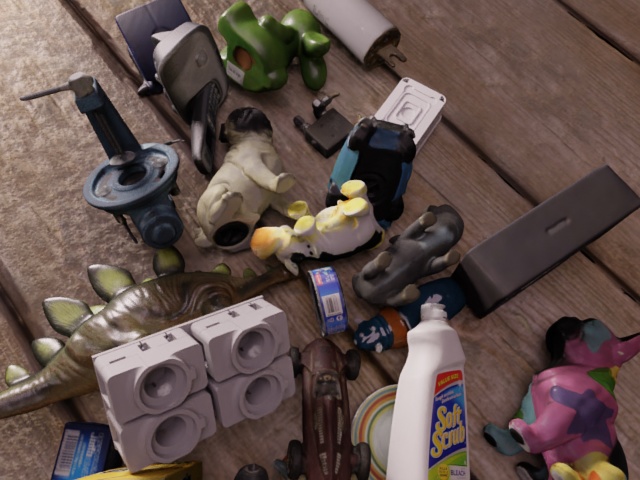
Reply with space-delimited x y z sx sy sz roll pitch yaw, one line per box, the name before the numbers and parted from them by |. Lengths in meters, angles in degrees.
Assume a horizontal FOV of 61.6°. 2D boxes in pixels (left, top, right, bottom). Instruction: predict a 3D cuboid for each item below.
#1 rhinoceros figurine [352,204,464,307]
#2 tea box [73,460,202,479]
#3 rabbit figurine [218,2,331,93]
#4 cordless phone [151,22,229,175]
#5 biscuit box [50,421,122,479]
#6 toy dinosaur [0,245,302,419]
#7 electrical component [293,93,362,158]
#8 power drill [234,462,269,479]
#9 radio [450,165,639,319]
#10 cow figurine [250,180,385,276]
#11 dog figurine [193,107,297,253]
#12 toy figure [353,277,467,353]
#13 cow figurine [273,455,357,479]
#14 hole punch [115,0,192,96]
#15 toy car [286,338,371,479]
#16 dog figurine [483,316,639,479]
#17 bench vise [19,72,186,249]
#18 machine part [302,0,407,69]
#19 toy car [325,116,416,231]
rhinoceros figurine | 0.125 0.018 0.698 0.190 0.112 0.073 -40 87 -27
tea box | -0.185 0.271 0.555 0.098 0.169 0.068 -2 73 -3
rabbit figurine | -0.054 -0.309 0.836 0.159 0.121 0.170 34 57 20
cordless phone | -0.184 -0.197 0.765 0.089 0.146 0.184 -7 63 3
biscuit box | -0.271 0.310 0.597 0.059 0.062 0.202 5 67 3
toy dinosaur | -0.228 0.119 0.642 0.471 0.105 0.199 -26 53 -27
electrical component | 0.018 -0.173 0.813 0.078 0.045 0.102 -34 71 -15
power drill | -0.120 0.348 0.490 0.086 0.207 0.231 8 99 23
radio | 0.282 0.007 0.691 0.230 0.131 0.073 -29 71 -12
cow figurine | -0.003 -0.003 0.706 0.167 0.098 0.068 -21 39 9
dog figurine | -0.124 -0.092 0.762 0.172 0.121 0.191 -23 55 -13
toy figure | 0.113 0.102 0.690 0.154 0.064 0.057 -28 114 -7
cow figurine | -0.004 0.316 0.588 0.127 0.085 0.195 15 68 -1
hole punch | -0.247 -0.310 0.850 0.142 0.092 0.116 -28 74 -15
toy car | 0.007 0.189 0.610 0.089 0.053 0.202 7 32 -6
dog figurine | 0.317 0.197 0.626 0.219 0.108 0.192 -35 71 -17
bench vise | -0.244 -0.106 0.670 0.129 0.240 0.224 -21 44 -4
machine part | 0.049 -0.362 0.877 0.079 0.079 0.243 -36 72 -14
toy car | 0.068 -0.100 0.744 0.109 0.161 0.103 9 30 -7
